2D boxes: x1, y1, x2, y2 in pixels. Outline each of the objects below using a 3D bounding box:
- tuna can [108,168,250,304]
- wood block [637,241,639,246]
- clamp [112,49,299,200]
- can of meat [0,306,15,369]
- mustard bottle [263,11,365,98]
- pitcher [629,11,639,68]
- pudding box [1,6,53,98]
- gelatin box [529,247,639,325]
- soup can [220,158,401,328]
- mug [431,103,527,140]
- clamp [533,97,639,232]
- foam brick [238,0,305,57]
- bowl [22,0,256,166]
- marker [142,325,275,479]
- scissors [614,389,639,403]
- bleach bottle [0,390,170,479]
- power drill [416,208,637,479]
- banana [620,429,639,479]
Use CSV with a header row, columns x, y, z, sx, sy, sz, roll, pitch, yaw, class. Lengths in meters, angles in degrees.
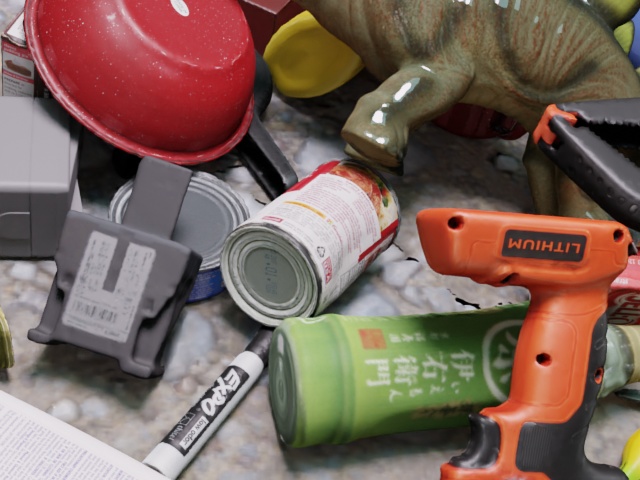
x,y,z,sx,sy,sz,roll,pitch,yaw,class
-0.086,-0.003,0.650,0.086,0.034,0.086,7,46,-7,tuna can
0.311,0.000,0.702,0.205,0.091,0.090,-18,55,-28,wood block
-0.082,-0.092,0.733,0.120,0.039,0.171,7,44,-19,clamp
-0.224,0.039,0.564,0.083,0.057,0.102,-25,57,-28,can of meat
0.046,-0.175,0.807,0.191,0.096,0.058,-41,103,-40,mustard bottle
0.204,-0.213,0.789,0.149,0.145,0.243,-42,82,-1,pitcher
-0.172,-0.127,0.709,0.039,0.090,0.113,16,46,1,pudding box
0.175,0.030,0.642,0.073,0.089,0.030,5,71,-8,gelatin box
-0.004,0.001,0.631,0.068,0.069,0.102,31,38,16,soup can
0.123,-0.121,0.778,0.093,0.082,0.117,-13,51,-24,mug
0.230,-0.037,0.621,0.210,0.036,0.164,26,53,6,clamp
-0.042,-0.179,0.817,0.053,0.051,0.078,26,47,11,foam brick
-0.097,-0.128,0.661,0.161,0.055,0.162,21,50,-27,bowl
-0.054,0.087,0.583,0.020,0.020,0.121,29,47,14,marker
0.283,0.094,0.659,0.202,0.016,0.096,19,44,5,scissors
-0.100,0.149,0.485,0.251,0.068,0.102,26,48,8,bleach bottle
0.081,0.079,0.528,0.184,0.057,0.188,3,91,-15,power drill
0.254,0.135,0.602,0.198,0.037,0.069,11,64,0,banana
